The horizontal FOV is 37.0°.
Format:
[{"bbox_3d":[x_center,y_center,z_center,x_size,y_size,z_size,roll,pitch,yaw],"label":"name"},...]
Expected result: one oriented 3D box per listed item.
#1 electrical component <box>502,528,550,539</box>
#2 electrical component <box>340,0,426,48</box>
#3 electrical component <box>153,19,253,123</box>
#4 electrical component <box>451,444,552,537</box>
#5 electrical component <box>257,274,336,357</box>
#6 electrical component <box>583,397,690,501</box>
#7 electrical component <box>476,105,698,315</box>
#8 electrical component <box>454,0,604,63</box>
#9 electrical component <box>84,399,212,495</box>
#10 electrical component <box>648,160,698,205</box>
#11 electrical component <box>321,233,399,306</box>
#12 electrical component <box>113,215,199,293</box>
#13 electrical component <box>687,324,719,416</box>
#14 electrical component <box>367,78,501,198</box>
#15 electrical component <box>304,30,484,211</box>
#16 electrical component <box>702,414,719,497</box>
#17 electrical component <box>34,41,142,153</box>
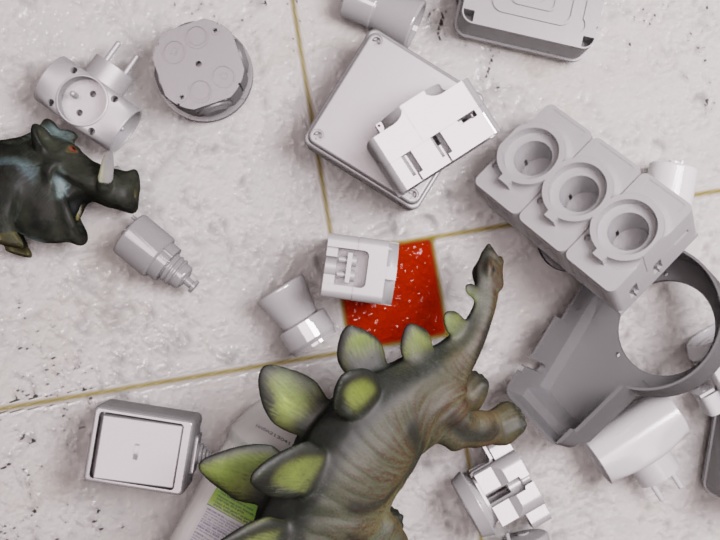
[{"bbox_3d":[0.143,0.250,0.886,0.040,0.040,0.078,-15,90,-1],"label":"electrical component"},{"bbox_3d":[0.017,-0.215,0.891,0.065,0.044,0.044,25,89,4],"label":"electrical component"},{"bbox_3d":[-0.129,-0.164,0.881,0.080,0.051,0.080,0,89,-1],"label":"electrical component"},{"bbox_3d":[0.111,0.181,0.878,0.057,0.058,0.078,-29,85,-3],"label":"electrical component"},{"bbox_3d":[-0.051,0.038,0.883,0.045,0.045,0.055,-32,90,-1],"label":"electrical component"},{"bbox_3d":[0.237,0.152,0.888,0.077,0.044,0.079,-33,90,-1],"label":"electrical component"},{"bbox_3d":[0.176,-0.051,0.848,0.089,0.061,0.150,-46,61,-1],"label":"electrical component"},{"bbox_3d":[0.140,-0.222,0.884,0.113,0.057,0.078,13,89,-1],"label":"electrical component"},{"bbox_3d":[-0.169,0.144,0.871,0.096,0.061,0.061,9,89,-1],"label":"electrical component"},{"bbox_3d":[0.255,-0.055,0.893,0.040,0.040,0.078,11,89,-1],"label":"electrical component"},{"bbox_3d":[0.000,0.000,0.862,0.056,0.089,0.050,8,89,-1],"label":"electrical component"},{"bbox_3d":[-0.166,-0.011,0.883,0.078,0.040,0.040,40,89,0],"label":"electrical component"},{"bbox_3d":[0.306,0.075,0.884,0.078,0.058,0.057,-30,93,-1],"label":"electrical component"},{"bbox_3d":[0.053,-0.104,0.826,0.089,0.050,0.055,-33,90,-1],"label":"electrical component"},{"bbox_3d":[0.027,-0.120,0.881,0.109,0.056,0.108,32,89,-1],"label":"electrical component"},{"bbox_3d":[0.346,0.157,0.883,0.113,0.057,0.078,10,89,-1],"label":"electrical component"},{"bbox_3d":[-0.213,-0.150,0.882,0.077,0.044,0.079,35,89,-1],"label":"electrical component"}]
